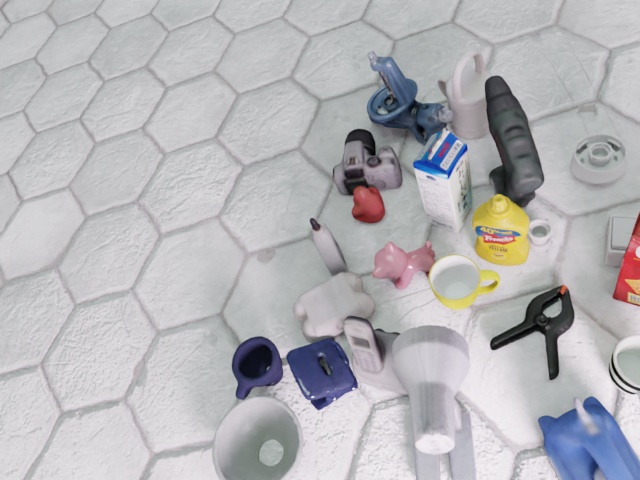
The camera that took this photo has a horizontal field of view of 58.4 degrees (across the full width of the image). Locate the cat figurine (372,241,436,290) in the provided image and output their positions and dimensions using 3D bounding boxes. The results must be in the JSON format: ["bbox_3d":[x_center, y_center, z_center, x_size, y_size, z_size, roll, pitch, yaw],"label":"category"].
[{"bbox_3d":[0.157,0.038,1.080,0.127,0.118,0.067,-22,56,5],"label":"cat figurine"}]

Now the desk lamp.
[{"bbox_3d":[0.181,0.260,0.881,0.117,0.214,0.203,-8,58,15],"label":"desk lamp"}]

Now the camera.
[{"bbox_3d":[0.100,-0.181,1.242,0.143,0.101,0.137,-7,59,16],"label":"camera"}]

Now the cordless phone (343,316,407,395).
[{"bbox_3d":[0.114,0.188,0.964,0.147,0.185,0.094,6,63,22],"label":"cordless phone"}]

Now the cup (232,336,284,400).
[{"bbox_3d":[-0.110,0.249,1.061,0.091,0.095,0.118,14,66,26],"label":"cup"}]

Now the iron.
[{"bbox_3d":[0.412,0.342,0.795,0.118,0.142,0.258,-25,55,4],"label":"iron"}]

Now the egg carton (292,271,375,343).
[{"bbox_3d":[0.026,0.131,1.100,0.150,0.070,0.107,-30,55,0],"label":"egg carton"}]

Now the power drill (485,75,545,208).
[{"bbox_3d":[0.357,-0.164,1.077,0.075,0.209,0.229,-16,56,10],"label":"power drill"}]

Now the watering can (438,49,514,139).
[{"bbox_3d":[0.319,-0.308,1.185,0.172,0.194,0.101,11,65,25],"label":"watering can"}]

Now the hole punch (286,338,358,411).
[{"bbox_3d":[0.004,0.234,1.033,0.101,0.091,0.108,-31,55,0],"label":"hole punch"}]

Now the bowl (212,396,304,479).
[{"bbox_3d":[-0.099,0.364,1.000,0.167,0.075,0.167,-9,58,14],"label":"bowl"}]

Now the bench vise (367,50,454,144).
[{"bbox_3d":[0.185,-0.313,1.219,0.206,0.220,0.121,6,63,22],"label":"bench vise"}]

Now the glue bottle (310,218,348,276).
[{"bbox_3d":[0.010,0.004,1.118,0.037,0.173,0.078,-22,56,6],"label":"glue bottle"}]

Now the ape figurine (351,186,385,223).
[{"bbox_3d":[0.095,-0.080,1.188,0.078,0.092,0.076,-36,55,-4],"label":"ape figurine"}]
